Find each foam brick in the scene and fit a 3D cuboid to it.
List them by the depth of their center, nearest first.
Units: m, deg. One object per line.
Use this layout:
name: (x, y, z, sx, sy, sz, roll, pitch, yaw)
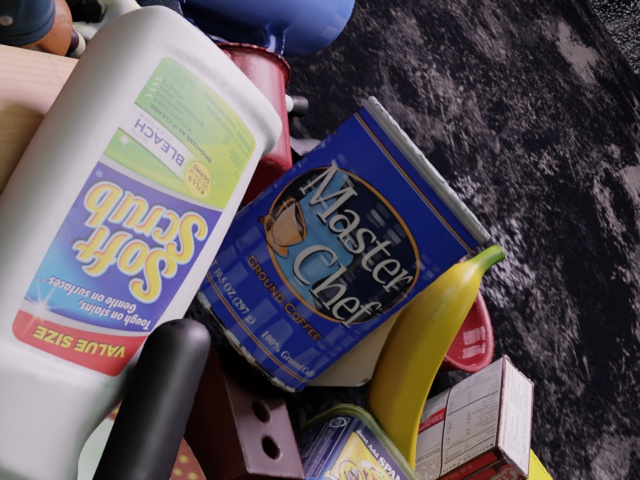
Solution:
foam brick: (-0.050, 0.106, 0.594, 0.052, 0.051, 0.078, 21, 44, -49)

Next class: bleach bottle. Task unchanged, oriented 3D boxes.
bleach bottle: (-0.095, 0.019, 0.446, 0.102, 0.068, 0.250, 44, 46, -33)

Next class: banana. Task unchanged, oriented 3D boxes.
banana: (0.061, 0.093, 0.675, 0.069, 0.198, 0.037, 6, 26, -32)

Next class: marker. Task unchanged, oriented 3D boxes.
marker: (-0.045, -0.114, 0.877, 0.120, 0.020, 0.020, -3, 63, -59)

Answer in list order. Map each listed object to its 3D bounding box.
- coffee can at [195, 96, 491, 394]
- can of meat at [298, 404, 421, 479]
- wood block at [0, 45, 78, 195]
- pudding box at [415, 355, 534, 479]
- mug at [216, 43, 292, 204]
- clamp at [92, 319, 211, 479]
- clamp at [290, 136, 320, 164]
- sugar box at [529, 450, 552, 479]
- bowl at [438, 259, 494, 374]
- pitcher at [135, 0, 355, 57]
coffee can: (0.009, 0.003, 0.600, 0.103, 0.140, 0.103, 49, 8, -9)
can of meat: (0.019, 0.164, 0.639, 0.102, 0.058, 0.083, 53, 29, -7)
wood block: (-0.177, -0.035, 0.500, 0.205, 0.090, 0.091, -1, 60, -58)
pudding box: (0.106, 0.144, 0.766, 0.039, 0.090, 0.113, 48, 28, -16)
mug: (-0.062, -0.079, 0.714, 0.117, 0.093, 0.081, 98, -14, -68)
clamp: (-0.081, 0.134, 0.378, 0.209, 0.036, 0.164, -33, 117, -54)
clamp: (-0.020, -0.059, 0.836, 0.171, 0.039, 0.120, 7, 64, -56)
sugar box: (0.140, 0.229, 0.740, 0.093, 0.048, 0.176, 52, 27, -14)
bowl: (0.071, 0.045, 0.854, 0.162, 0.055, 0.162, 39, 32, -30)
pitcher: (-0.070, -0.211, 0.837, 0.145, 0.149, 0.242, 28, 10, 30)
